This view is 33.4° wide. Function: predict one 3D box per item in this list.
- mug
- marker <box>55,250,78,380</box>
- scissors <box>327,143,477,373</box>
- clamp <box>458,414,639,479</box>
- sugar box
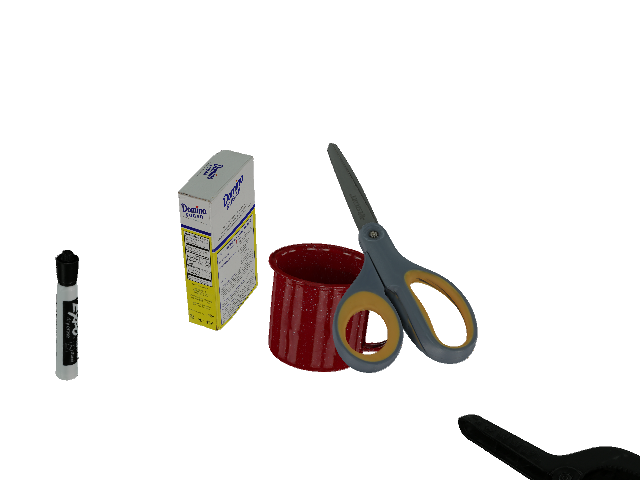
[{"bbox_3d":[0.011,0.059,0.885,0.117,0.081,0.093,11,21,13],"label":"mug"},{"bbox_3d":[-0.214,0.063,0.901,0.020,0.121,0.020,6,27,-3],"label":"marker"},{"bbox_3d":[0.022,0.012,0.693,0.096,0.016,0.202,-26,52,-19],"label":"scissors"},{"bbox_3d":[0.195,0.214,0.873,0.210,0.036,0.164,3,38,24],"label":"clamp"},{"bbox_3d":[-0.107,0.000,1.134,0.048,0.176,0.093,15,39,21],"label":"sugar box"}]
